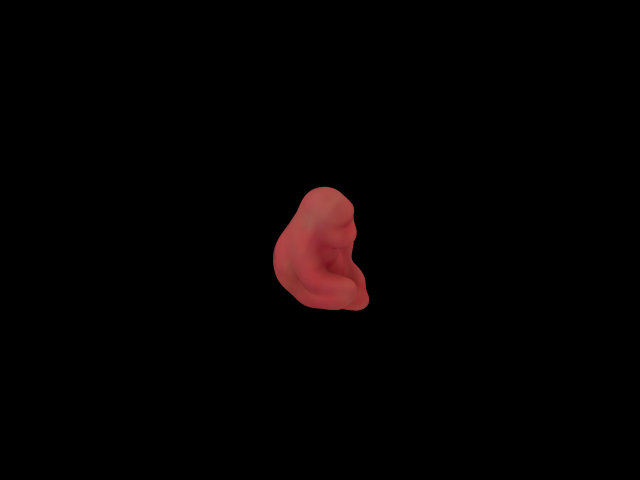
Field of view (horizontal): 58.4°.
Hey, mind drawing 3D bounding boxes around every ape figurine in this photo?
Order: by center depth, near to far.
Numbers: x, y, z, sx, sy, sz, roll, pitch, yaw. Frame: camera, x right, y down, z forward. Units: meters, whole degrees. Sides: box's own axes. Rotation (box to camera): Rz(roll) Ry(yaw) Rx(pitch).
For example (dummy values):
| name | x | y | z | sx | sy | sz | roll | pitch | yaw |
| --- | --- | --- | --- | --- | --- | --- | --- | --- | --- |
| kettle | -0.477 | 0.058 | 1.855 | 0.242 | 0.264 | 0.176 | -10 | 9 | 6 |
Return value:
| name | x | y | z | sx | sy | sz | roll | pitch | yaw |
| --- | --- | --- | --- | --- | --- | --- | --- | --- | --- |
| ape figurine | 0.004 | 0.001 | 0.400 | 0.076 | 0.092 | 0.078 | 15 | 55 | 12 |
